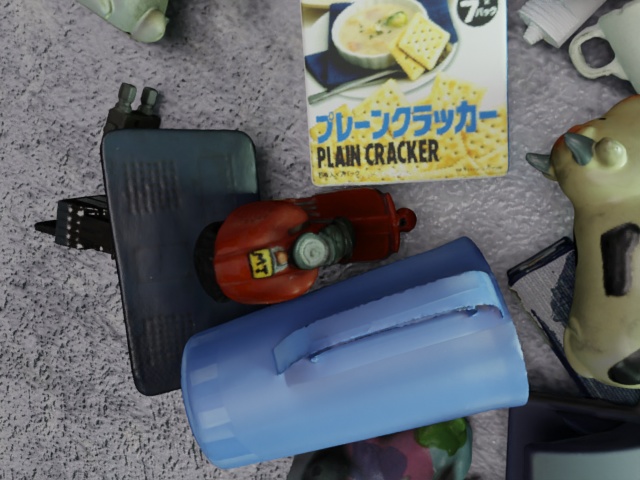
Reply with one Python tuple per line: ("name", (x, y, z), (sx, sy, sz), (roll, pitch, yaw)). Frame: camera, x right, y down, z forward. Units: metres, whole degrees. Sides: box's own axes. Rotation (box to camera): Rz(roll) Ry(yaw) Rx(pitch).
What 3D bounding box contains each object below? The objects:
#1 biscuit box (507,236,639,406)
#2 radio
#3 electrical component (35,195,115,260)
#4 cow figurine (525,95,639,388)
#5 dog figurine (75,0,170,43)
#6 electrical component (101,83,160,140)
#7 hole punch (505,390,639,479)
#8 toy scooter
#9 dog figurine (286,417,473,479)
("biscuit box", (0.232, 0.098, 0.430), (0.063, 0.059, 0.202), (-34, 87, 19))
("radio", (-0.119, 0.013, 0.494), (0.131, 0.073, 0.229), (-8, 100, -19))
("electrical component", (-0.234, -0.019, 0.556), (0.119, 0.075, 0.047), (16, 103, 18))
("cow figurine", (0.206, 0.000, 0.360), (0.127, 0.085, 0.194), (7, 88, -4))
("dog figurine", (-0.169, -0.293, 0.477), (0.172, 0.121, 0.190), (35, 97, -9))
("electrical component", (-0.188, -0.107, 0.531), (0.021, 0.063, 0.094), (25, 107, 12))
("hole punch", (0.193, 0.180, 0.383), (0.116, 0.092, 0.142), (2, 99, 19))
("toy scooter", (-0.001, -0.001, 0.420), (0.135, 0.184, 0.075), (-6, 99, 25))
("dog figurine", (0.028, 0.213, 0.431), (0.192, 0.219, 0.108), (-26, 94, 20))
